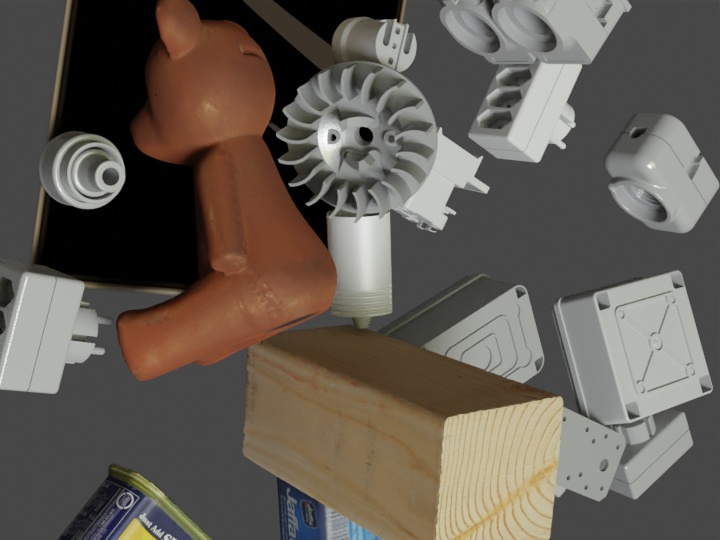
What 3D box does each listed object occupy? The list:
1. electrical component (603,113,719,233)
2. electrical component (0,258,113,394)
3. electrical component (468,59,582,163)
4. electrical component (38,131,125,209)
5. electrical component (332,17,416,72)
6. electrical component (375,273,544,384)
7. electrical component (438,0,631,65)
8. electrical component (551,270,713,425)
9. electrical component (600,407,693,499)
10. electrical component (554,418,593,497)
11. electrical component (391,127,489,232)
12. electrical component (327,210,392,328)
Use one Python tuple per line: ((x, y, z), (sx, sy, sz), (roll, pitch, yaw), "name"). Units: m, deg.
((0.249, -0.077, 0.897), (0.095, 0.054, 0.059), (47, 72, -32), "electrical component")
((-0.177, 0.034, 0.617), (0.077, 0.047, 0.065), (13, 92, -46), "electrical component")
((0.136, -0.118, 0.812), (0.076, 0.047, 0.083), (30, 81, -36), "electrical component")
((-0.153, -0.055, 0.607), (0.043, 0.062, 0.043), (-8, 104, -35), "electrical component")
((0.010, -0.148, 0.716), (0.040, 0.046, 0.040), (-7, 102, -36), "electrical component")
((0.072, 0.060, 0.795), (0.113, 0.057, 0.078), (-30, 115, -28), "electrical component")
((0.082, -0.215, 0.718), (0.186, 0.105, 0.060), (42, 74, -33), "electrical component")
((0.224, 0.064, 0.886), (0.109, 0.056, 0.108), (-12, 86, -33), "electrical component")
((0.239, 0.140, 0.936), (0.083, 0.047, 0.075), (-35, 117, -26), "electrical component")
((0.124, 0.130, 0.842), (0.096, 0.062, 0.061), (43, 74, -34), "electrical component")
((0.046, -0.065, 0.762), (0.081, 0.042, 0.063), (29, 84, -35), "electrical component")
((0.000, 0.000, 0.740), (0.043, 0.043, 0.081), (-10, 105, -34), "electrical component")
